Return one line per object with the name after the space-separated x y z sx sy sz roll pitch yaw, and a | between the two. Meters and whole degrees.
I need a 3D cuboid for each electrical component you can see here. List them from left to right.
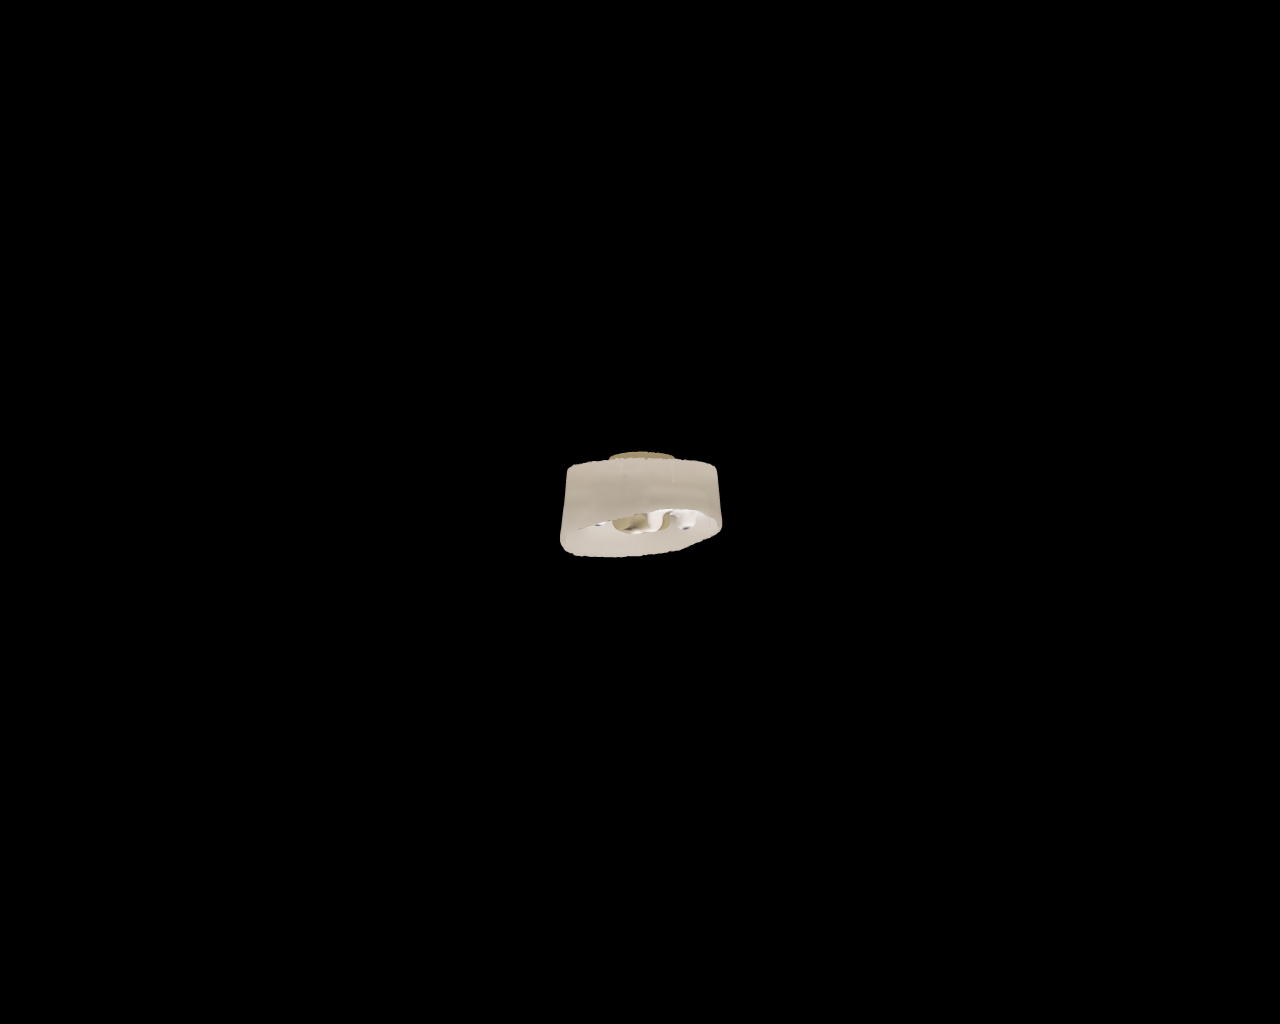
0.001 -0.003 0.650 0.099 0.064 0.099 0 -4 0 | electrical component
